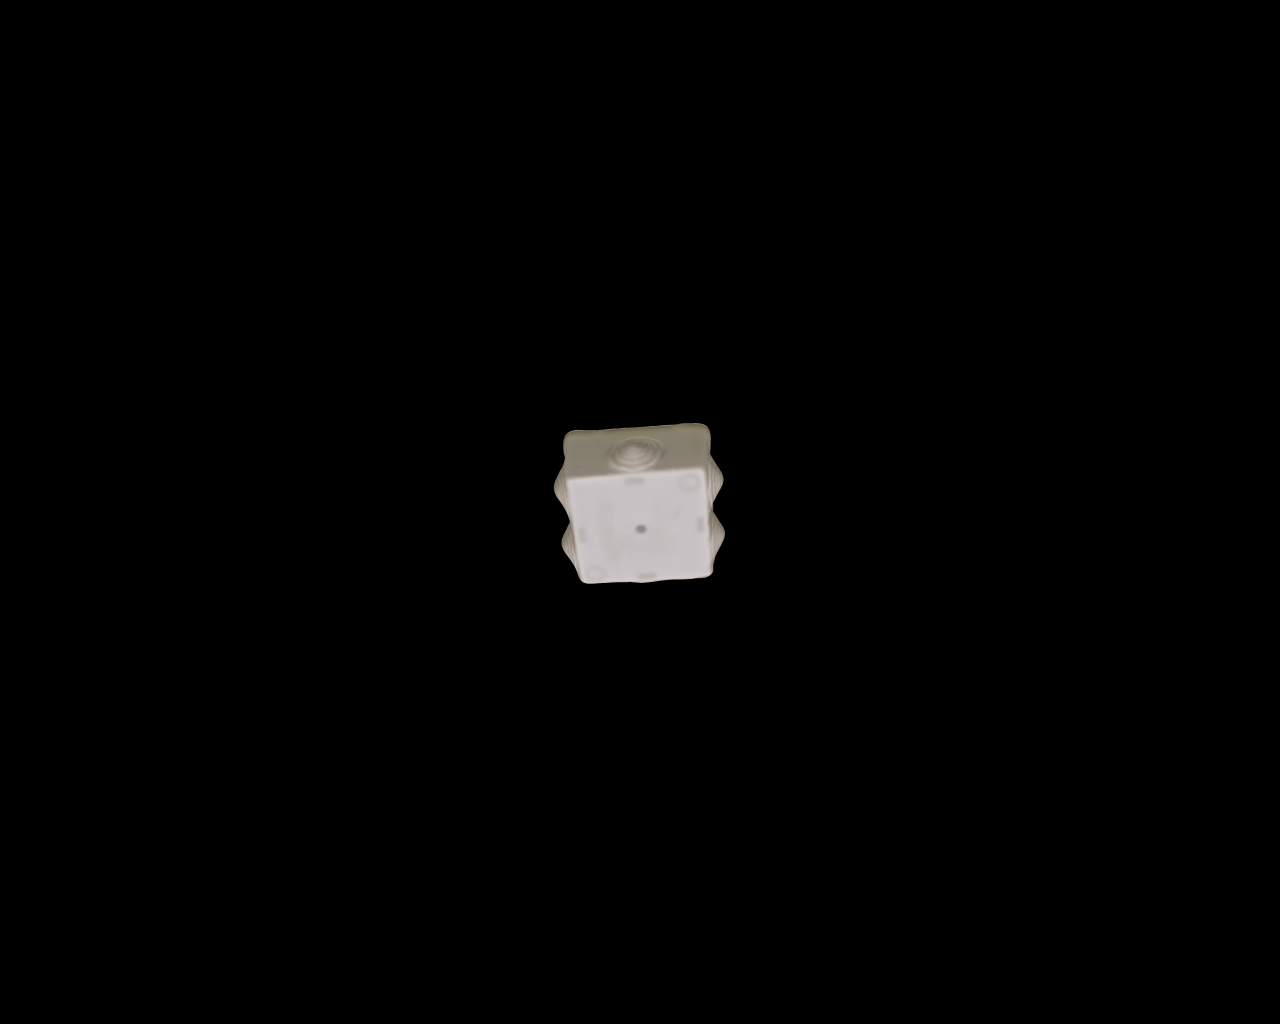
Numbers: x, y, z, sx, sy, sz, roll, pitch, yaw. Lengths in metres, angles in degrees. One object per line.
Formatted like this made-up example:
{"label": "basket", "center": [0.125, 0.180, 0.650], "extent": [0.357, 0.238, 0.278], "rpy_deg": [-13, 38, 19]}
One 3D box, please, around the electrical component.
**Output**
{"label": "electrical component", "center": [0.001, -0.003, 0.650], "extent": [0.100, 0.099, 0.048], "rpy_deg": [-3, 36, 2]}
